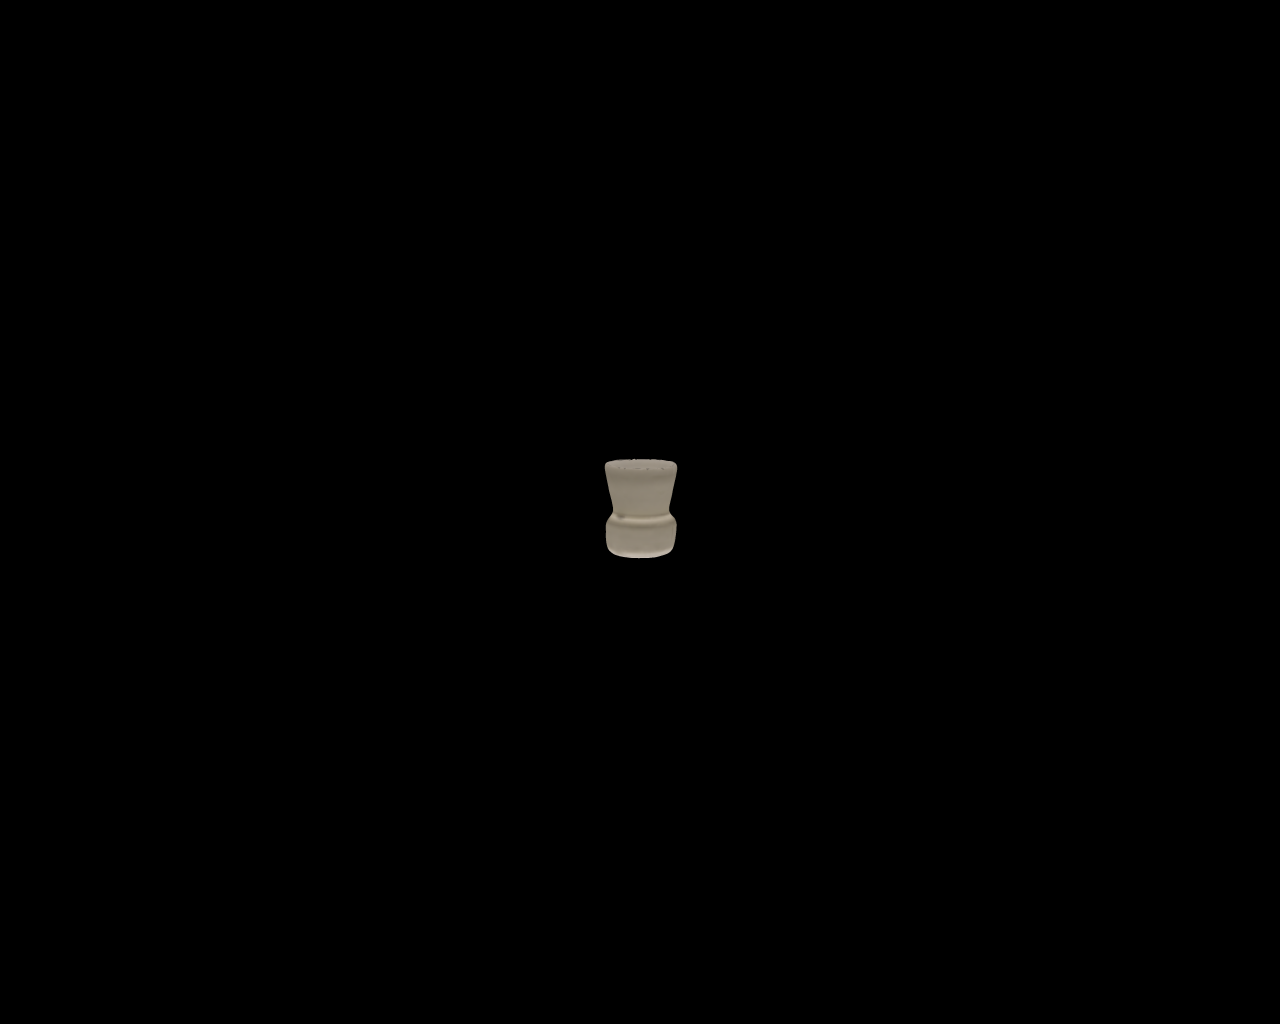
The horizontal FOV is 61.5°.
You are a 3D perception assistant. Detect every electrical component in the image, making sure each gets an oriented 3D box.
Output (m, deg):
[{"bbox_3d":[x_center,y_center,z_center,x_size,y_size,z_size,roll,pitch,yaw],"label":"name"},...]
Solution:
[{"bbox_3d":[0.001,-0.003,0.650,0.045,0.055,0.045,0,10,0],"label":"electrical component"}]
